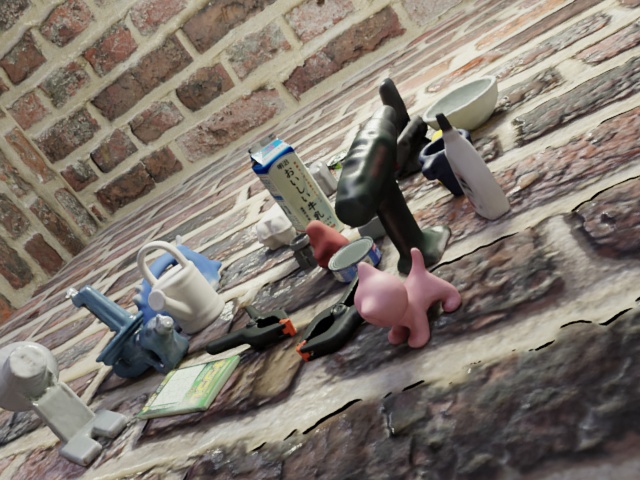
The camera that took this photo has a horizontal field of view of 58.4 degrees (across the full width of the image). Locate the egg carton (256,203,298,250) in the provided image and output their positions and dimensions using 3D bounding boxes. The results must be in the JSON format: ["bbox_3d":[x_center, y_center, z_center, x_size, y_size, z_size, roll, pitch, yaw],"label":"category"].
[{"bbox_3d":[-0.078,-0.044,1.307,0.107,0.069,0.150,-19,24,38],"label":"egg carton"}]

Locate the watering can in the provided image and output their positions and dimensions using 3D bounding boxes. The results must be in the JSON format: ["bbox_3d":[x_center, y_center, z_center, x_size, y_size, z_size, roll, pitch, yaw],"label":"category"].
[{"bbox_3d":[-0.285,0.088,1.138,0.101,0.194,0.172,-36,19,-3],"label":"watering can"}]

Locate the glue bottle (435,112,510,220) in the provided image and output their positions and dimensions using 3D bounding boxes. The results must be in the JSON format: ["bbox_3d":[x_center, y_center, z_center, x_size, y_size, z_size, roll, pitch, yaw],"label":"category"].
[{"bbox_3d":[0.210,-0.110,0.827,0.037,0.173,0.078,-35,19,-1],"label":"glue bottle"}]

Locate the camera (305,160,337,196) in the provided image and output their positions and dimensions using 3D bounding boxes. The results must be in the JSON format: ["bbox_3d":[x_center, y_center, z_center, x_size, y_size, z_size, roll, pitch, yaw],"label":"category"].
[{"bbox_3d":[-0.028,-0.160,1.454,0.143,0.101,0.137,-23,22,30],"label":"camera"}]

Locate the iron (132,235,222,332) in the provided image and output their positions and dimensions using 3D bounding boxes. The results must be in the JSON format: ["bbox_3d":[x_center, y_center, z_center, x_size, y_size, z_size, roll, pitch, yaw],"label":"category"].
[{"bbox_3d":[-0.330,0.108,1.247,0.118,0.142,0.259,-19,24,37],"label":"iron"}]

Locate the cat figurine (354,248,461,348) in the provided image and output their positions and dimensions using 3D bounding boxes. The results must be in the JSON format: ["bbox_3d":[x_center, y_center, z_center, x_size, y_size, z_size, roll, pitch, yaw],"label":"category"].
[{"bbox_3d":[0.093,0.065,0.686,0.128,0.118,0.067,-44,21,-26],"label":"cat figurine"}]

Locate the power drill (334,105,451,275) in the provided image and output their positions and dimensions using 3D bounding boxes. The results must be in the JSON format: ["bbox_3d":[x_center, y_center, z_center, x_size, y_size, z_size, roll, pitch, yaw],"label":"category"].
[{"bbox_3d":[0.106,-0.066,0.839,0.075,0.209,0.230,-19,24,37],"label":"power drill"}]

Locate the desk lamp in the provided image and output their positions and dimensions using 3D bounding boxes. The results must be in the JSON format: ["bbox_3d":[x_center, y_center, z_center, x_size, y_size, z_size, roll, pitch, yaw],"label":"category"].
[{"bbox_3d":[-0.460,0.263,0.977,0.202,0.214,0.118,-12,29,48],"label":"desk lamp"}]

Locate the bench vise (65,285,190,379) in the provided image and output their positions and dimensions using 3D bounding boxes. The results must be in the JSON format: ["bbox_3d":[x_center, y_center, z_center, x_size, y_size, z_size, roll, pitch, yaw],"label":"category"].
[{"bbox_3d":[-0.356,0.152,1.062,0.207,0.220,0.121,-28,20,18],"label":"bench vise"}]

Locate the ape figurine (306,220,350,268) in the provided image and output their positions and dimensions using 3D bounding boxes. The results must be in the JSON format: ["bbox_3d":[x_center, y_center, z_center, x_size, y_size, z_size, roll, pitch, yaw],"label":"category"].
[{"bbox_3d":[0.009,0.004,1.012,0.076,0.092,0.078,-13,28,46],"label":"ape figurine"}]

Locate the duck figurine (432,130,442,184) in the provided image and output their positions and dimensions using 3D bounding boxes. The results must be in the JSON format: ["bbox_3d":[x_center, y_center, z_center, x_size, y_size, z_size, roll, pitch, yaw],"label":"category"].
[{"bbox_3d":[0.232,-0.157,1.038,0.077,0.086,0.105,-19,24,37],"label":"duck figurine"}]

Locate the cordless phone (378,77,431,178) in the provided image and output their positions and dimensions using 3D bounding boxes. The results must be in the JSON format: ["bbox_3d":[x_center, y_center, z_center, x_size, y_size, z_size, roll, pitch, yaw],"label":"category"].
[{"bbox_3d":[0.157,-0.237,1.202,0.094,0.185,0.148,-19,24,37],"label":"cordless phone"}]

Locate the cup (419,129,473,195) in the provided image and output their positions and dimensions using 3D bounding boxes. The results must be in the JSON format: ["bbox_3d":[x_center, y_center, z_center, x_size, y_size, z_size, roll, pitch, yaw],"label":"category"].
[{"bbox_3d":[0.217,-0.115,0.947,0.091,0.095,0.118,-10,30,50],"label":"cup"}]

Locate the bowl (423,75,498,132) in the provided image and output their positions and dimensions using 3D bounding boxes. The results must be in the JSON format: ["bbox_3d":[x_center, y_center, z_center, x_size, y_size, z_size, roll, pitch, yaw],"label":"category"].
[{"bbox_3d":[0.306,-0.271,1.206,0.167,0.075,0.167,-30,19,12],"label":"bowl"}]
